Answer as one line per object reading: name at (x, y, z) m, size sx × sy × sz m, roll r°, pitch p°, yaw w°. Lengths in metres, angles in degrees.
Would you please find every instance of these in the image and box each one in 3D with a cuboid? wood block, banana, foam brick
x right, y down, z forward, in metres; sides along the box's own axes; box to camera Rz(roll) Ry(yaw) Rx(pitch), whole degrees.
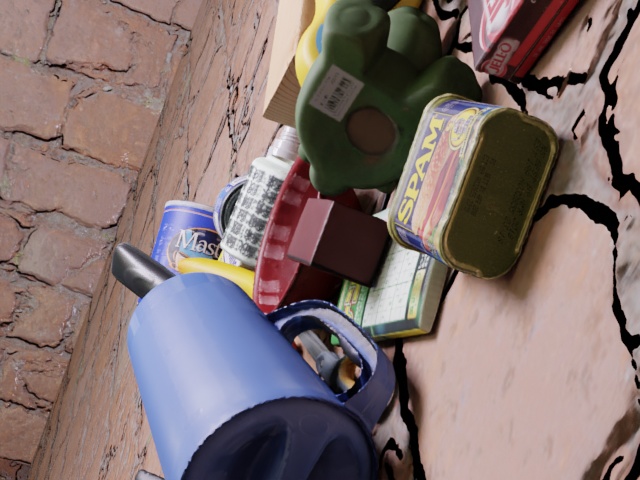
wood block at (0.009, -0.209, 1.058) m, size 0.091 × 0.090 × 0.206 m, roll 125°, pitch 157°, yaw -47°
banana at (-0.083, 0.047, 1.095) m, size 0.198 × 0.069 × 0.037 m, roll 20°, pitch 89°, yaw 61°
foam brick at (0.014, 0.001, 0.810) m, size 0.078 × 0.053 × 0.051 m, roll -166°, pitch 96°, yaw -74°

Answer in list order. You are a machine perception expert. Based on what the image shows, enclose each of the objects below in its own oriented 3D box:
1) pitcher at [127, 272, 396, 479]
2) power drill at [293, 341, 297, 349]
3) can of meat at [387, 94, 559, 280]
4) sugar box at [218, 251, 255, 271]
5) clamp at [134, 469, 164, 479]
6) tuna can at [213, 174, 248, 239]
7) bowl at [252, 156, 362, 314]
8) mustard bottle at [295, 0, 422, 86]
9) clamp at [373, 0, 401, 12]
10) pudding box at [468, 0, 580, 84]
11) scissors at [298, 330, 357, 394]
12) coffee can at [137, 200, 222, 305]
pitcher at (-0.055, 0.108, 0.760) m, size 0.243 × 0.149 × 0.145 m, roll -133°, pitch 47°, yaw -60°
power drill at (-0.086, 0.155, 1.039) m, size 0.184 × 0.057 × 0.188 m, roll -67°, pitch 18°, yaw 5°
can of meat at (0.090, -0.032, 0.635) m, size 0.084 × 0.057 × 0.102 m, roll -145°, pitch 73°, yaw -71°
sugar box at (-0.104, 0.059, 1.229) m, size 0.093 × 0.048 × 0.176 m, roll -93°, pitch 24°, yaw -52°
clamp at (-0.056, 0.207, 0.775) m, size 0.210 × 0.164 × 0.036 m, roll -107°, pitch -7°, yaw -54°
tuna can at (-0.067, -0.025, 1.120) m, size 0.034 × 0.086 × 0.086 m, roll -148°, pitch 77°, yaw -73°
bowl at (-0.006, 0.001, 0.931) m, size 0.162 × 0.055 × 0.162 m, roll -162°, pitch 90°, yaw -75°
mustard bottle at (0.030, -0.163, 0.916) m, size 0.058 × 0.096 × 0.191 m, roll 139°, pitch 146°, yaw -64°
clamp at (0.079, -0.230, 0.853) m, size 0.171 × 0.039 × 0.120 m, roll -50°, pitch 12°, yaw -4°
pudding box at (0.130, -0.170, 0.682) m, size 0.090 × 0.039 × 0.113 m, roll 123°, pitch 159°, yaw -45°
scissors at (0.005, 0.115, 0.813) m, size 0.202 × 0.016 × 0.096 m, roll 180°, pitch 103°, yaw -70°
coffee can at (-0.167, 0.031, 1.372) m, size 0.103 × 0.102 × 0.140 m, roll 155°, pitch 131°, yaw -70°
